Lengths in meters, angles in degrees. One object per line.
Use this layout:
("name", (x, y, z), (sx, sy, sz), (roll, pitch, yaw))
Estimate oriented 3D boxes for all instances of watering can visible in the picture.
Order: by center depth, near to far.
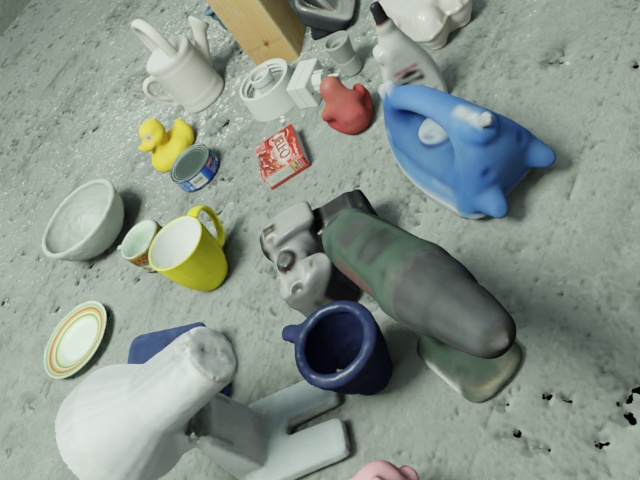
("watering can", (-0.277, -0.350, 1.094), (0.100, 0.195, 0.173), (7, 62, 38))

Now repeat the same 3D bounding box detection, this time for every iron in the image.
("iron", (0.135, -0.132, 0.673), (0.119, 0.142, 0.257), (-47, 44, -4))

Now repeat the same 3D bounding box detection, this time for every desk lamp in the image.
("desk lamp", (-0.111, 0.171, 0.565), (0.203, 0.214, 0.117), (-29, 46, 14))

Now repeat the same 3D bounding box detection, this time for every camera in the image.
("camera", (0.006, 0.002, 0.692), (0.136, 0.101, 0.143), (-32, 45, 11))

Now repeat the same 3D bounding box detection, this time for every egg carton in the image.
("egg carton", (0.157, -0.355, 0.880), (0.107, 0.070, 0.150), (-44, 44, -1))

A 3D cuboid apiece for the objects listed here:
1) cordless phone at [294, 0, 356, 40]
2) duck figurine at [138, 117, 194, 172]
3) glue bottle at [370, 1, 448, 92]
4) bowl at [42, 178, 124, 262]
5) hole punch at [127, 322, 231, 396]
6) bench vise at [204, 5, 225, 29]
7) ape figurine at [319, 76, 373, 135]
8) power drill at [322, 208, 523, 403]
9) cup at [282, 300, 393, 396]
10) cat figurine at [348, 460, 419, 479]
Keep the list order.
("cordless phone", (-0.015, -0.465, 1.002), (0.094, 0.186, 0.147), (-16, 50, 25))
("duck figurine", (-0.291, -0.190, 1.060), (0.077, 0.086, 0.105), (23, 73, 44))
("glue bottle", (0.106, -0.241, 0.755), (0.078, 0.174, 0.037), (-29, 46, 14))
("bowl", (-0.408, -0.024, 1.024), (0.167, 0.075, 0.167), (-19, 49, 23))
("hole punch", (-0.174, 0.156, 0.709), (0.101, 0.091, 0.108), (-31, 45, 12))
("bench vise", (-0.168, -0.507, 1.118), (0.206, 0.220, 0.121), (-1, 58, 35))
("ape figurine", (0.032, -0.203, 0.837), (0.077, 0.092, 0.076), (-26, 46, 17))
("power drill", (0.101, 0.061, 0.501), (0.075, 0.209, 0.228), (-47, 44, -5))
("cup", (0.023, 0.120, 0.594), (0.117, 0.095, 0.092), (4, 61, 37))
("cat figurine", (0.073, 0.228, 0.460), (0.067, 0.118, 0.127), (-51, 44, -9))
